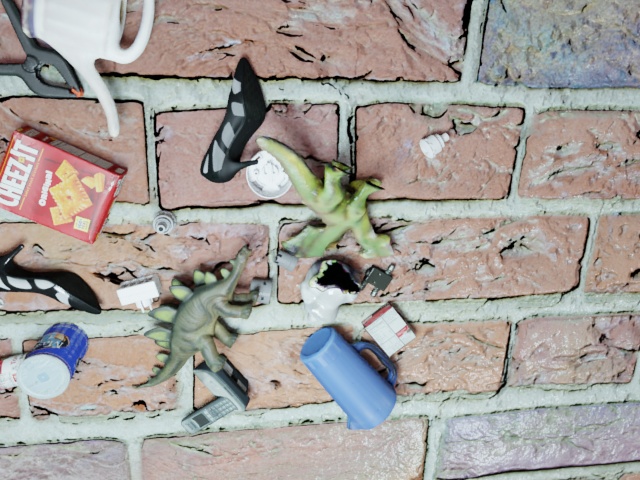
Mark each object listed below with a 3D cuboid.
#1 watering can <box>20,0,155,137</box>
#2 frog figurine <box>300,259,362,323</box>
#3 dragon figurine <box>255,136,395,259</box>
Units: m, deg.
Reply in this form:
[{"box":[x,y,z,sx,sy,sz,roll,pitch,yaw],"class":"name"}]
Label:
[{"box":[-0.436,-0.382,0.953,0.224,0.105,0.345,13,98,-13],"class":"watering can"},{"box":[0.022,0.122,1.199,0.138,0.125,0.156,-5,145,-15],"class":"frog figurine"},{"box":[0.003,-0.056,1.109,0.408,0.124,0.239,19,111,-24],"class":"dragon figurine"}]
